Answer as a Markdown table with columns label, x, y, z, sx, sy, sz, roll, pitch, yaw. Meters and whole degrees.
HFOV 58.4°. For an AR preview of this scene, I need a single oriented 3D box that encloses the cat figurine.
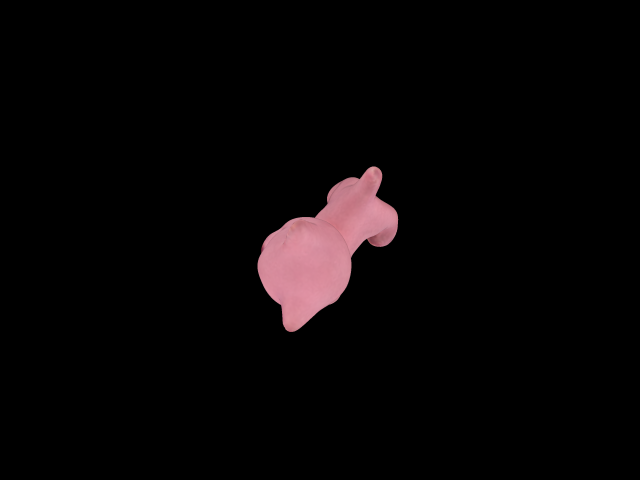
| label | x | y | z | sx | sy | sz | roll | pitch | yaw |
| --- | --- | --- | --- | --- | --- | --- | --- | --- | --- |
| cat figurine | 0.004 | 0.001 | 0.400 | 0.067 | 0.118 | 0.128 | 38 | 81 | 8 |
